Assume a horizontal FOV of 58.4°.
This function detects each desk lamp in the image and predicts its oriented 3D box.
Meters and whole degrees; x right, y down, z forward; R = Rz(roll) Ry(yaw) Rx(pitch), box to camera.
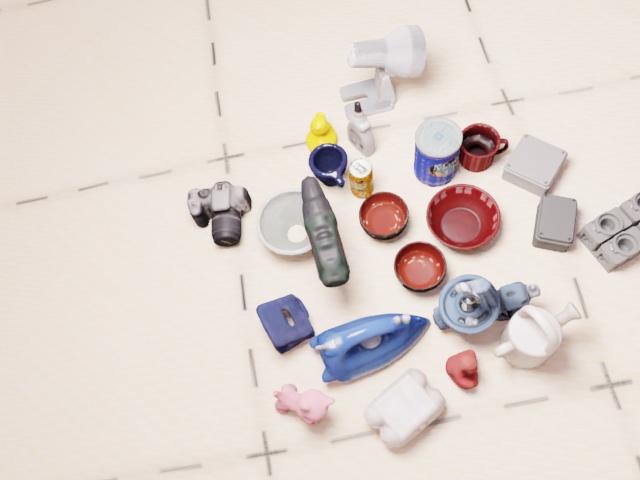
[{"bbox_3d":[0.146,-0.404,1.368,0.203,0.214,0.118,-15,66,1],"label":"desk lamp"}]

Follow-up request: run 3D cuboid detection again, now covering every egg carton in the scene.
[{"bbox_3d":[0.168,0.333,1.132,0.150,0.069,0.107,-40,68,-10],"label":"egg carton"}]

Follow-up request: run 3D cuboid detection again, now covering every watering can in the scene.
[{"bbox_3d":[0.415,0.175,1.100,0.100,0.194,0.173,38,76,20],"label":"watering can"}]

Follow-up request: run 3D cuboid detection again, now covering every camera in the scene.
[{"bbox_3d":[-0.236,-0.058,1.331,0.143,0.101,0.137,-6,66,5],"label":"camera"}]

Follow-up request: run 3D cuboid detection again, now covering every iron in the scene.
[{"bbox_3d":[0.107,0.193,1.160,0.258,0.141,0.118,-22,66,-2],"label":"iron"}]

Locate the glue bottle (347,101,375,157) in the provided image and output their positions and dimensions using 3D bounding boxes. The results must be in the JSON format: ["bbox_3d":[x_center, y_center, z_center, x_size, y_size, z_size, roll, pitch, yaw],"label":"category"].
[{"bbox_3d":[0.094,-0.267,1.339,0.037,0.173,0.078,-38,68,-9],"label":"glue bottle"}]

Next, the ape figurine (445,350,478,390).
[{"bbox_3d":[0.289,0.252,1.139,0.076,0.092,0.078,26,73,17],"label":"ape figurine"}]

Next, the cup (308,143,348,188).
[{"bbox_3d":[0.029,-0.157,1.343,0.092,0.095,0.117,-28,67,-5],"label":"cup"}]

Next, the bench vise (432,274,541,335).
[{"bbox_3d":[0.326,0.103,1.128,0.207,0.220,0.121,-29,67,-5],"label":"bench vise"}]

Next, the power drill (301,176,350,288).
[{"bbox_3d":[0.011,0.004,1.215,0.075,0.209,0.229,-17,66,0],"label":"power drill"}]

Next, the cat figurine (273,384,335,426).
[{"bbox_3d":[-0.034,0.323,1.135,0.127,0.118,0.067,15,70,13],"label":"cat figurine"}]

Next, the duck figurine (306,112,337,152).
[{"bbox_3d":[0.000,-0.262,1.396,0.077,0.086,0.104,1,67,8],"label":"duck figurine"}]

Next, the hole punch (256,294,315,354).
[{"bbox_3d":[-0.073,0.172,1.219,0.101,0.091,0.108,-29,67,-5],"label":"hole punch"}]

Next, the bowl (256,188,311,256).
[{"bbox_3d":[-0.059,-0.030,1.312,0.167,0.075,0.167,-3,67,6],"label":"bowl"}]
